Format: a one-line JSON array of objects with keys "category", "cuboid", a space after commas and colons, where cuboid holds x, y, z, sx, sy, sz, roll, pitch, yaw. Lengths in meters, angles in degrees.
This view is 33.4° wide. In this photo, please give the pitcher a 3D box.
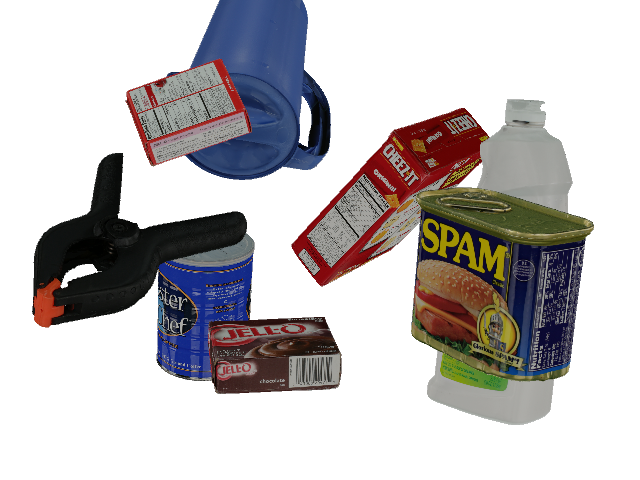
[{"category": "pitcher", "cuboid": [-0.068, -0.183, 1.170, 0.145, 0.149, 0.242, -7, 40, 13]}]

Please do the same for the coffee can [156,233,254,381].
[{"category": "coffee can", "cuboid": [-0.125, 0.065, 1.150, 0.103, 0.140, 0.103, 3, 22, -2]}]

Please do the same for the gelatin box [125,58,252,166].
[{"category": "gelatin box", "cuboid": [-0.110, -0.106, 0.885, 0.089, 0.073, 0.030, -21, -41, -7]}]

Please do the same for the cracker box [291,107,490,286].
[{"category": "cracker box", "cuboid": [0.083, -0.053, 1.247, 0.163, 0.072, 0.214, -25, -18, -51]}]

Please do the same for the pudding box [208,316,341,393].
[{"category": "pudding box", "cuboid": [-0.043, 0.102, 0.963, 0.113, 0.039, 0.090, 0, 18, -10]}]

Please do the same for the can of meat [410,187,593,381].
[{"category": "can of meat", "cuboid": [0.096, 0.023, 0.589, 0.057, 0.084, 0.102, -8, 19, -33]}]

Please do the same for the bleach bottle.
[{"category": "bleach bottle", "cuboid": [0.146, 0.013, 0.853, 0.103, 0.251, 0.067, 13, 14, 41]}]

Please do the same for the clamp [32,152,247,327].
[{"category": "clamp", "cuboid": [-0.143, -0.004, 0.724, 0.120, 0.039, 0.171, 27, 36, 23]}]
